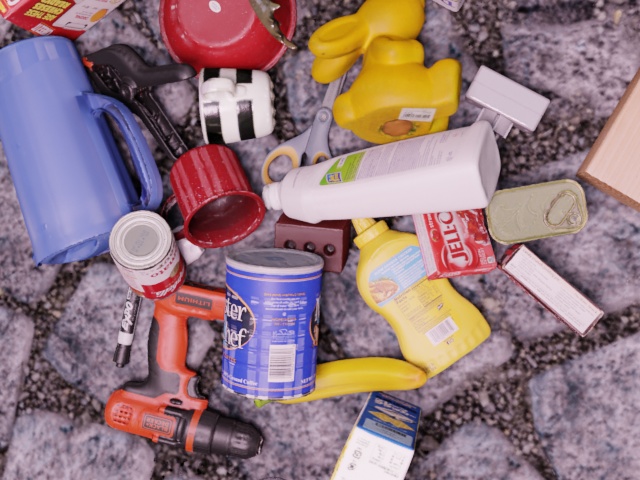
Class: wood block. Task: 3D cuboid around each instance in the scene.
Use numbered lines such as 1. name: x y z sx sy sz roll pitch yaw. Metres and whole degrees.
1. wood block: 0.362 -0.136 1.116 0.091 0.090 0.206 30 94 6

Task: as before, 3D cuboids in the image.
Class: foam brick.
1. foam brick: -0.008 0.001 1.181 0.078 0.051 0.053 5 109 8

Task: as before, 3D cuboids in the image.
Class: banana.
1. banana: 0.029 0.157 1.171 0.198 0.069 0.037 -13 110 20

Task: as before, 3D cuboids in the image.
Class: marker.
1. marker: -0.220 0.089 1.234 0.020 0.020 0.121 12 92 7

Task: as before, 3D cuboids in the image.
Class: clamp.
1. clamp: -0.198 -0.176 1.187 0.171 0.039 0.120 38 128 19

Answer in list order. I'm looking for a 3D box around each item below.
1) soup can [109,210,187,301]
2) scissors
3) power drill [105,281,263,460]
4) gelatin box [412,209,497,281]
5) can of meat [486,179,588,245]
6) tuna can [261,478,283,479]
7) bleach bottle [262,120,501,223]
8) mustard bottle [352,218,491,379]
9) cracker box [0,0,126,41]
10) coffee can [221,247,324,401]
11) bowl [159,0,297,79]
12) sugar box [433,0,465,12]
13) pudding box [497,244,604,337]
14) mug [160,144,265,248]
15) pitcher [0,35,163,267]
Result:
1. soup can: -0.182 0.017 1.135 0.068 0.102 0.068 -1 69 1
2. scissors: -0.015 -0.133 1.204 0.096 0.016 0.202 4 91 8
3. power drill: -0.139 0.146 1.206 0.184 0.057 0.188 13 92 4
4. gelatin box: 0.144 -0.004 1.153 0.073 0.030 0.089 -6 73 -21
5. can of meat: 0.228 -0.029 1.138 0.102 0.084 0.057 -10 89 8
6. tuna can: -0.055 0.315 1.209 0.086 0.033 0.086 0 92 8
7. bleach bottle: 0.059 -0.065 1.136 0.251 0.102 0.068 -6 122 24
8. mustard bottle: 0.096 0.050 1.170 0.096 0.058 0.191 -35 86 -2
9. cracker box: -0.245 -0.312 1.158 0.214 0.164 0.072 -35 84 7
10. coffee can: -0.051 0.086 1.124 0.103 0.102 0.140 5 101 7
11. bowl: -0.110 -0.257 1.196 0.162 0.055 0.162 0 91 8
12. sugar box: 0.113 -0.289 1.103 0.093 0.176 0.048 31 92 6
13. pudding box: 0.242 0.052 1.135 0.113 0.090 0.039 39 94 5
14. mug: -0.126 -0.044 1.176 0.117 0.093 0.081 -33 56 12
15. pitcher: -0.279 -0.102 1.186 0.149 0.145 0.243 -19 85 -18
